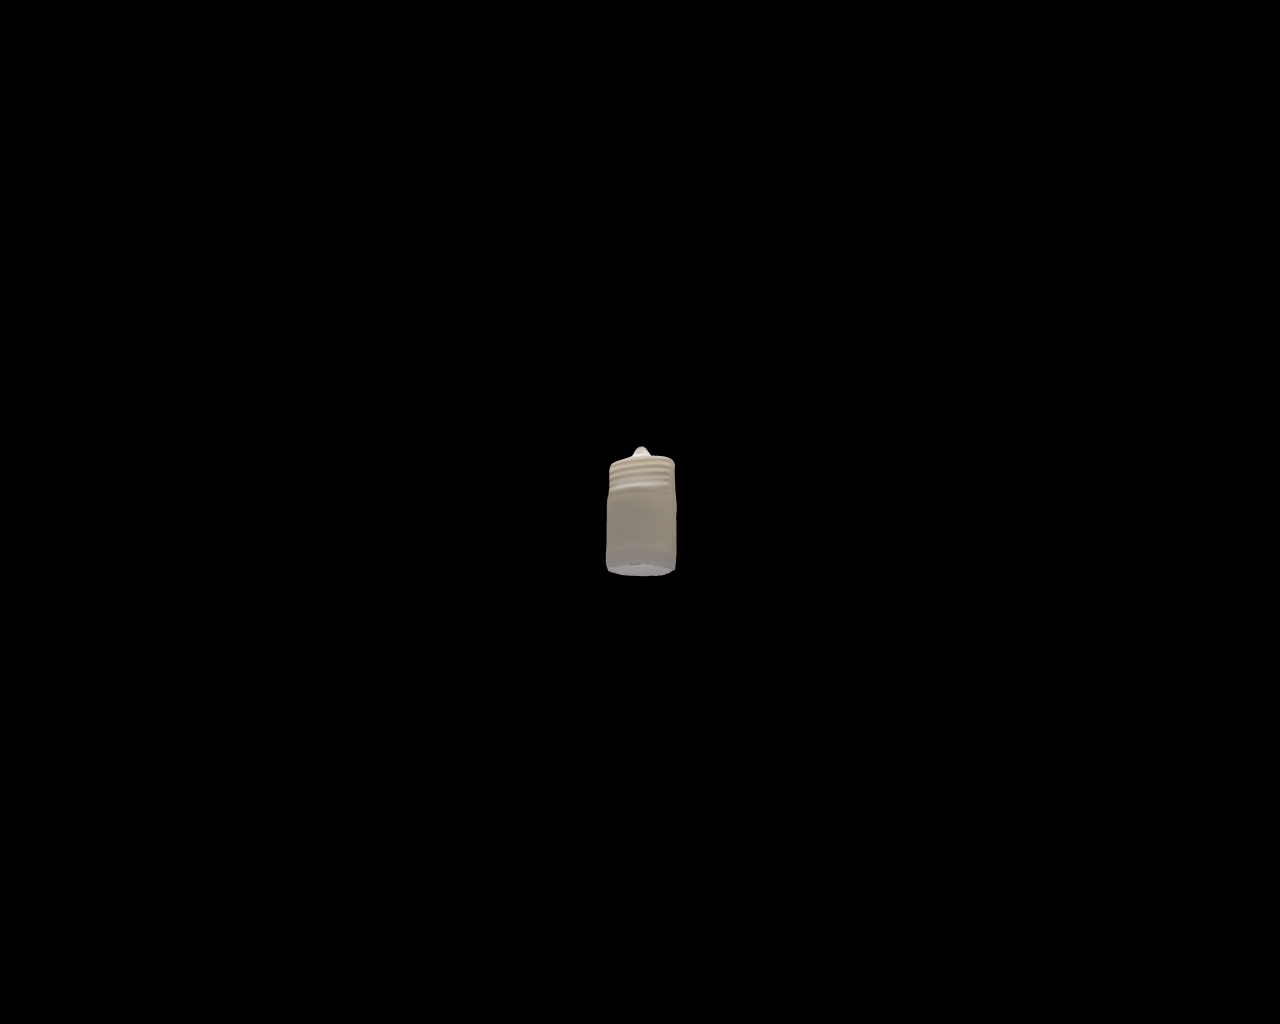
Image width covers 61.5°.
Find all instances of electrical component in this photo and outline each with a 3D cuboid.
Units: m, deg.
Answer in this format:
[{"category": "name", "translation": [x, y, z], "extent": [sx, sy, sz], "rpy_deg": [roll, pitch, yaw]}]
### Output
[{"category": "electrical component", "translation": [0.001, -0.003, 0.650], "extent": [0.043, 0.081, 0.043], "rpy_deg": [0, -14, 0]}]
